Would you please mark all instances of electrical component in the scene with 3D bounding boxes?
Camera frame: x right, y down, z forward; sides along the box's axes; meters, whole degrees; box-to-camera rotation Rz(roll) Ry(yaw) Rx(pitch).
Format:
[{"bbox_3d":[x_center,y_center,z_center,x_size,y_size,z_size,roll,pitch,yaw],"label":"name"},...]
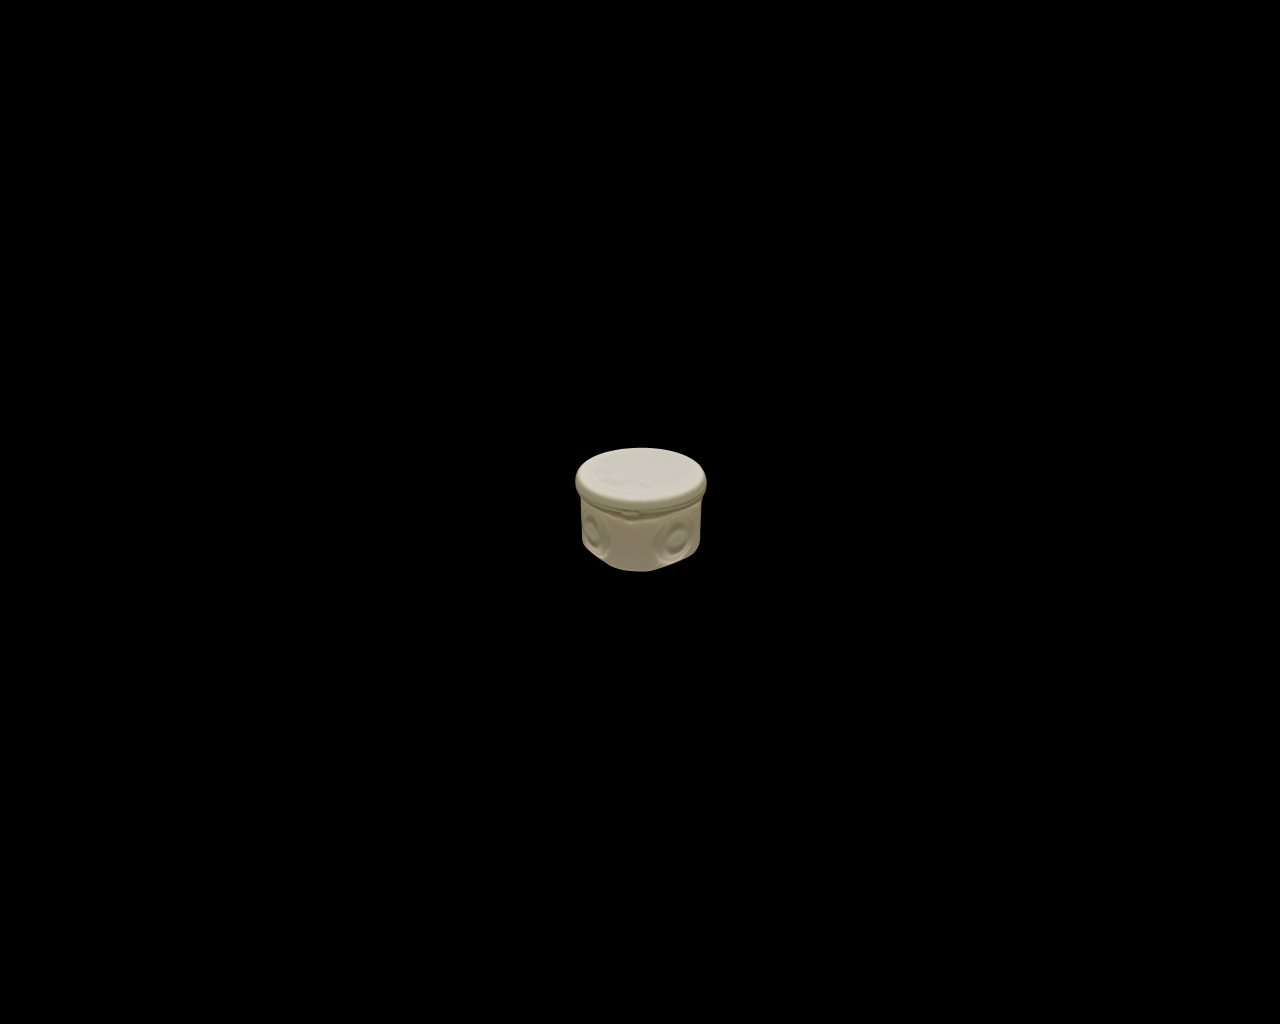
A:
[{"bbox_3d":[0.001,-0.003,0.650,0.080,0.050,0.080,0,27,0],"label":"electrical component"}]
